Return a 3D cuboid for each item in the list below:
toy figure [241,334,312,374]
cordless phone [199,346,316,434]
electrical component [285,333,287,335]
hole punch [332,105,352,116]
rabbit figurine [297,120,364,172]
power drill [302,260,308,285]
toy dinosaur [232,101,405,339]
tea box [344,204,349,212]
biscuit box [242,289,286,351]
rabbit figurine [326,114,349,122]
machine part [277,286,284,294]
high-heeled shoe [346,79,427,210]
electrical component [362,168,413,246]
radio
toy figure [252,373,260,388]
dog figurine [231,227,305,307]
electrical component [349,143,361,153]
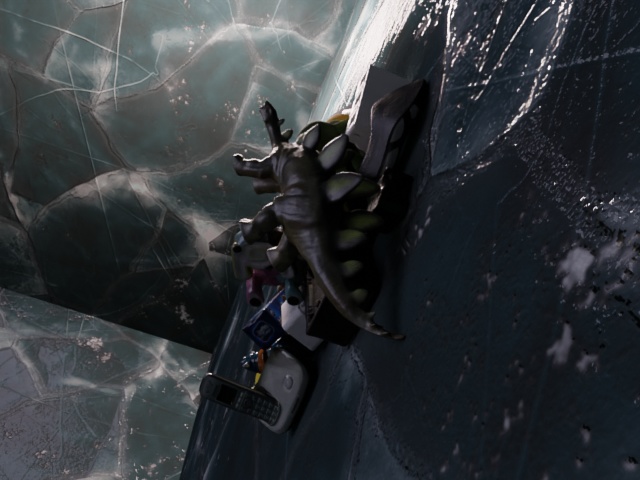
[{"bbox_3d":[-0.086,0.226,1.050,0.154,0.064,0.058,-27,74,21],"label":"toy figure"},{"bbox_3d":[-0.114,0.252,0.970,0.089,0.184,0.146,-93,24,-75],"label":"cordless phone"},{"bbox_3d":[-0.074,0.201,1.240,0.102,0.045,0.078,-90,21,-62],"label":"electrical component"},{"bbox_3d":[0.060,-0.280,1.359,0.115,0.092,0.142,-55,14,43],"label":"hole punch"},{"bbox_3d":[0.032,-0.169,1.046,0.121,0.170,0.159,11,60,47],"label":"rabbit figurine"},{"bbox_3d":[-0.002,-0.004,1.196,0.232,0.086,0.207,-61,17,-4],"label":"power drill"},{"bbox_3d":[-0.014,-0.044,0.780,0.199,0.105,0.472,-29,58,18],"label":"toy dinosaur"},{"bbox_3d":[-0.012,-0.053,0.941,0.098,0.068,0.170,-44,17,9],"label":"tea box"},{"bbox_3d":[-0.088,0.152,1.050,0.059,0.063,0.202,-44,-1,9],"label":"biscuit box"},{"bbox_3d":[0.025,-0.197,1.182,0.162,0.122,0.173,-110,41,-63],"label":"rabbit figurine"},{"bbox_3d":[-0.064,0.094,1.310,0.243,0.079,0.079,-97,29,-69],"label":"machine part"},{"bbox_3d":[0.126,-0.150,0.918,0.249,0.145,0.086,-45,39,-16],"label":"high-heeled shoe"},{"bbox_3d":[0.097,-0.042,0.814,0.074,0.048,0.119,124,163,-58],"label":"electrical component"},{"bbox_3d":[0.028,0.064,0.894,0.230,0.073,0.131,-90,23,-67],"label":"radio"},{"bbox_3d":[-0.095,0.272,1.124,0.180,0.082,0.089,-79,11,-50],"label":"toy figure"},{"bbox_3d":[-0.080,0.016,0.992,0.219,0.109,0.191,-81,-22,-59],"label":"dog figurine"},{"bbox_3d":[0.101,-0.283,1.231,0.115,0.058,0.134,129,158,-56],"label":"electrical component"}]
